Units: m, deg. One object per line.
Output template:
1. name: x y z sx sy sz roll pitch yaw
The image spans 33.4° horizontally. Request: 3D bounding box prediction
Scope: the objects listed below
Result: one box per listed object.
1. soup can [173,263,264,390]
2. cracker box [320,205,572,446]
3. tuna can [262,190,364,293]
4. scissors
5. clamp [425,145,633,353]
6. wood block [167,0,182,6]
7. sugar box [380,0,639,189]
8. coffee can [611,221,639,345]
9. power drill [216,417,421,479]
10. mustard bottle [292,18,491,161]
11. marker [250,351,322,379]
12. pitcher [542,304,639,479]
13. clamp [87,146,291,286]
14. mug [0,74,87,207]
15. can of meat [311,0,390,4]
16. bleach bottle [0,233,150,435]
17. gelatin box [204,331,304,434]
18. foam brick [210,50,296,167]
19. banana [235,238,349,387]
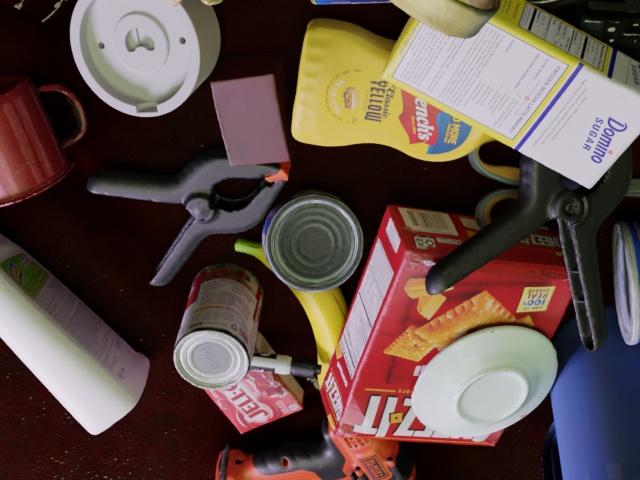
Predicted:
1. soup can: -0.088 0.076 0.944 0.068 0.102 0.068 2 122 3
2. cracker box: 0.110 0.082 0.926 0.164 0.072 0.214 7 124 -17
3. tuna can: -0.006 0.001 0.905 0.086 0.034 0.086 -1 97 -5
4. scissors: 0.212 -0.028 0.870 0.201 0.016 0.096 19 83 -6
5. clamp: 0.177 -0.025 0.829 0.164 0.036 0.210 13 98 -19
6. wood block: -0.057 -0.270 0.719 0.090 0.090 0.206 41 117 -20
7. sugar box: 0.142 -0.115 0.753 0.176 0.048 0.093 26 138 -6
8. coffee can: 0.318 0.030 0.873 0.140 0.102 0.103 -5 123 8
9. power drill: 0.004 0.244 1.075 0.188 0.057 0.184 -21 122 16
10. mustard bottle: 0.078 -0.111 0.830 0.191 0.058 0.096 9 116 -1
11. marker: -0.058 0.111 0.977 0.121 0.020 0.020 8 124 3
12. pitcher: 0.254 0.178 0.893 0.145 0.242 0.149 -7 117 14
13. clamp: -0.110 -0.039 0.908 0.172 0.039 0.120 -30 122 17
14. mug: -0.247 -0.087 0.867 0.117 0.093 0.081 -26 117 -15
15. can of meat: 0.032 -0.219 0.764 0.084 0.057 0.102 0 124 7
16. bleach bottle: -0.262 0.058 0.963 0.068 0.102 0.250 -37 107 10
17. gelatin box: -0.068 0.139 1.026 0.073 0.030 0.089 -24 118 19
18. foam brick: -0.051 -0.105 0.852 0.053 0.051 0.078 -4 122 10
19. banana: -0.004 0.068 0.973 0.070 0.037 0.197 -6 124 36
